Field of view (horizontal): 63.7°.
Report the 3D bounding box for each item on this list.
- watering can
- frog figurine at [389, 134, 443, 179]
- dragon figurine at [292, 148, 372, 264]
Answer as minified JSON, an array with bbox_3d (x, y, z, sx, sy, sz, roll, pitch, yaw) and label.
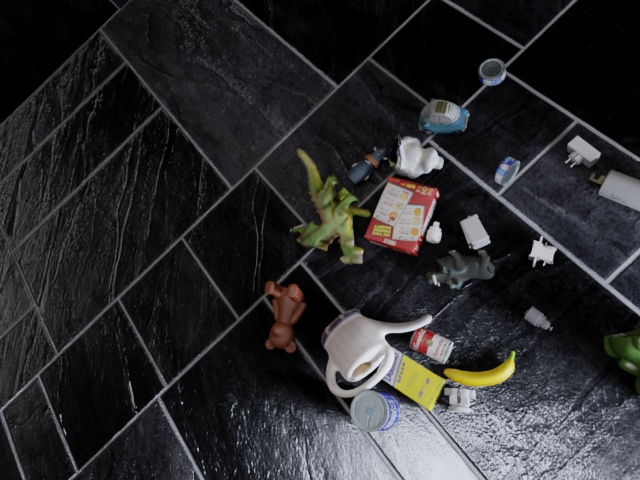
[{"bbox_3d":[0.138,0.283,1.463,0.347,0.102,0.228,-44,47,1],"label":"watering can"},{"bbox_3d":[0.308,-0.263,1.646,0.159,0.120,0.140,6,60,-14],"label":"frog figurine"},{"bbox_3d":[0.005,-0.083,1.652,0.414,0.121,0.242,43,94,15],"label":"dragon figurine"}]
